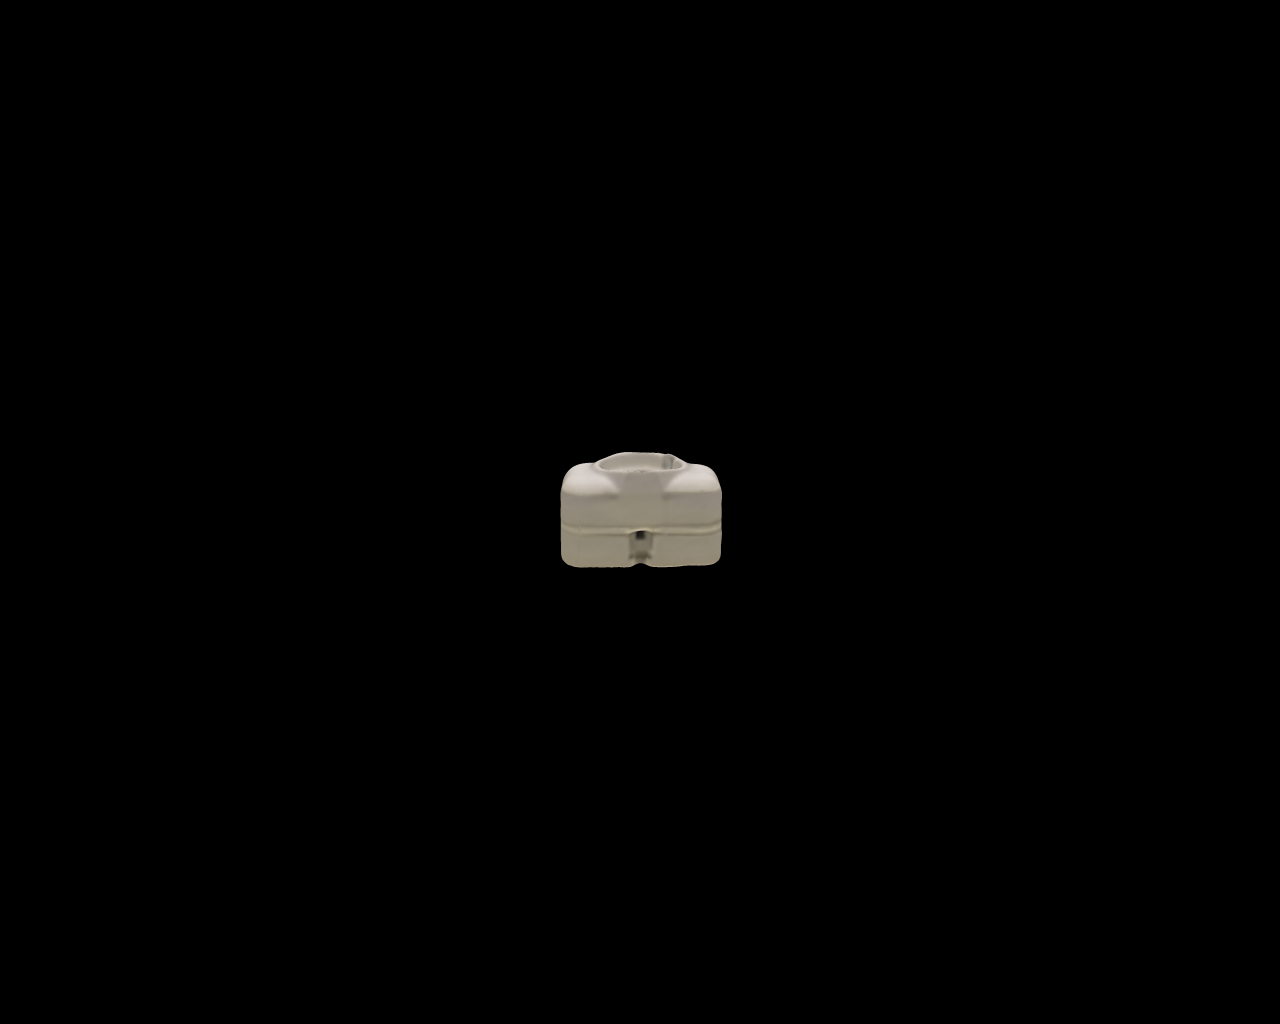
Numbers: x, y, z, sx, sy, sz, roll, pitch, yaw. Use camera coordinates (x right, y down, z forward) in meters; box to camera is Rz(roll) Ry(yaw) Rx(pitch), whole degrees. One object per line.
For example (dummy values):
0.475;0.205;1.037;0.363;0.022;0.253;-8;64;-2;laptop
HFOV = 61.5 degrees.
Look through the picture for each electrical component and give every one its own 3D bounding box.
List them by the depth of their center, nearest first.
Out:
0.001;-0.003;0.650;0.095;0.059;0.054;0;16;0;electrical component
